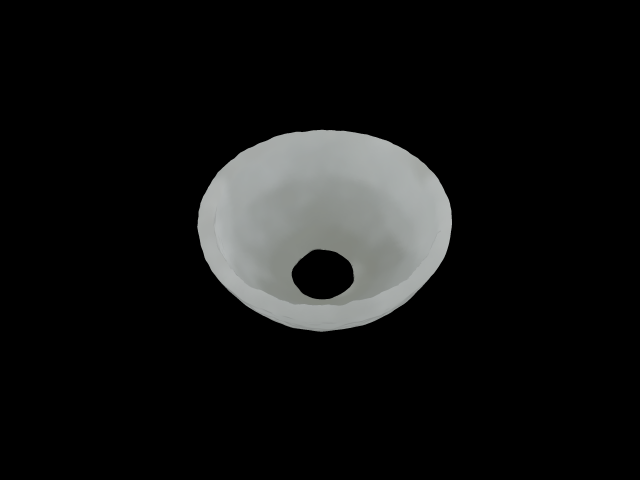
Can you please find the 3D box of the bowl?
[{"bbox_3d":[0.004,0.001,0.400,0.167,0.075,0.167,0,49,0],"label":"bowl"}]
